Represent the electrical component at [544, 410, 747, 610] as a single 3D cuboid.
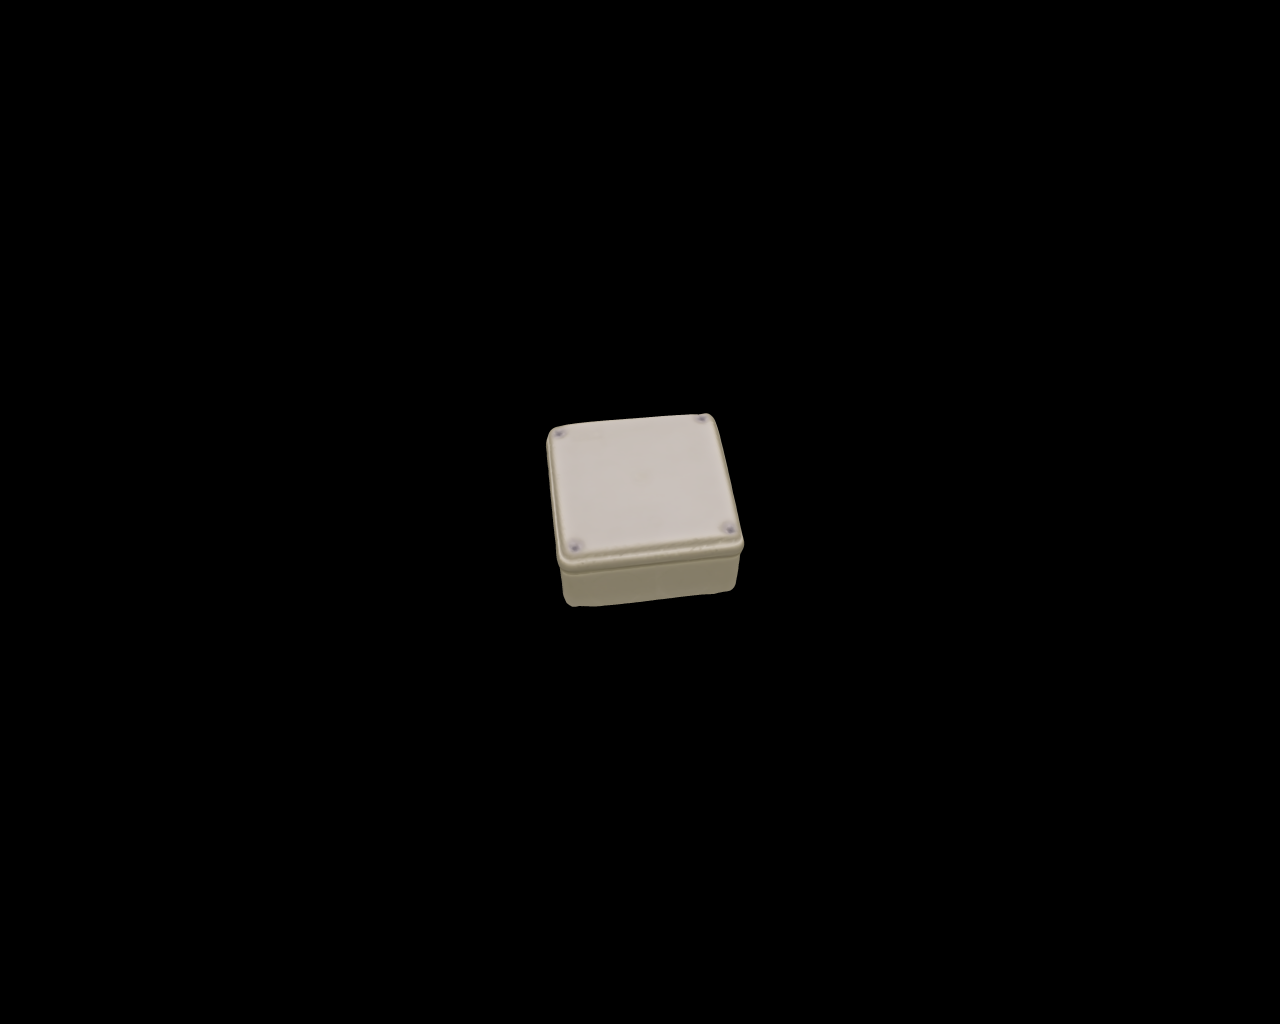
[{"bbox_3d":[0.001,-0.003,0.650,0.109,0.109,0.056,-5,-39,-4],"label":"electrical component"}]
